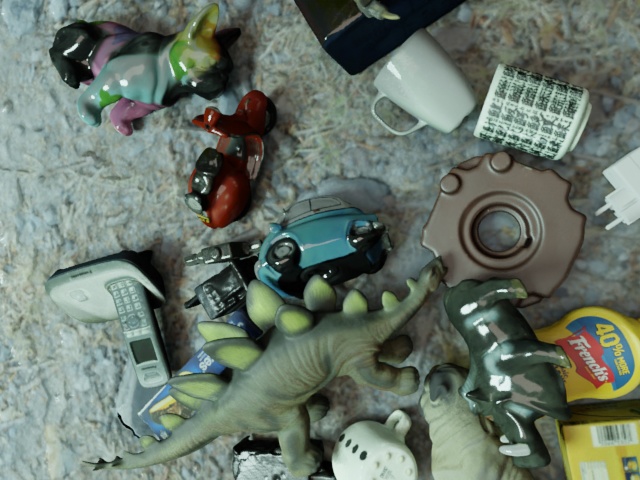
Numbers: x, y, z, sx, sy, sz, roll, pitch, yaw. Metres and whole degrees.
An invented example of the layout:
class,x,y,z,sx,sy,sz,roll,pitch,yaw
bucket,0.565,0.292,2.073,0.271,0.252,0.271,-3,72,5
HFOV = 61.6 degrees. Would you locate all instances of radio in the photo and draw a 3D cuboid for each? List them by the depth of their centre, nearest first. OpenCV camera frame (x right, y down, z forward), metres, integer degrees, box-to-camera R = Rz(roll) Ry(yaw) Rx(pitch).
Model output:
class,x,y,z,sx,sy,sz,roll,pitch,yaw
radio,0.096,-0.285,0.591,0.230,0.131,0.073,-30,82,14

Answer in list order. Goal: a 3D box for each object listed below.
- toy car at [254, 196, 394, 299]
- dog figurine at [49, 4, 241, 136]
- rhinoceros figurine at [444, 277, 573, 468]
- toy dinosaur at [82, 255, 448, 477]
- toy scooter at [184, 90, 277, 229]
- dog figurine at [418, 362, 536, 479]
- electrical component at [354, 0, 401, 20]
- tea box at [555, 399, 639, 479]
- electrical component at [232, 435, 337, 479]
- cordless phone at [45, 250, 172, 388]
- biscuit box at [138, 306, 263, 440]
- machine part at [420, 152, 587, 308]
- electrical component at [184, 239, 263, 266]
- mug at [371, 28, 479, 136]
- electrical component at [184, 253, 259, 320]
class,x,y,z,sx,sy,sz,roll,pitch,yaw
toy car,-0.001,-0.002,0.635,0.162,0.109,0.103,-21,60,7
dog figurine,-0.215,-0.241,0.694,0.219,0.108,0.191,-31,79,9
rhinoceros figurine,0.187,0.126,0.534,0.112,0.073,0.190,-23,79,13
toy dinosaur,-0.056,0.159,0.605,0.471,0.105,0.198,-40,109,8
toy scooter,-0.117,-0.099,0.648,0.075,0.135,0.183,24,97,13
dog figurine,0.192,0.239,0.588,0.172,0.121,0.190,13,74,-17
electrical component,0.064,-0.258,0.511,0.102,0.045,0.078,-50,51,8
tea box,0.313,0.262,0.560,0.098,0.068,0.169,-9,88,16
electrical component,-0.039,0.307,0.664,0.134,0.058,0.114,-3,91,16
cordless phone,-0.270,0.112,0.719,0.147,0.088,0.184,-15,90,15
biscuit box,-0.139,0.171,0.690,0.059,0.063,0.202,45,101,10
machine part,0.201,-0.009,0.600,0.180,0.056,0.179,0,91,15
electrical component,-0.121,0.016,0.684,0.094,0.063,0.021,-13,86,14
mug,0.118,-0.164,0.612,0.107,0.081,0.109,42,96,2
electrical component,-0.118,0.067,0.676,0.119,0.075,0.048,-38,79,22
